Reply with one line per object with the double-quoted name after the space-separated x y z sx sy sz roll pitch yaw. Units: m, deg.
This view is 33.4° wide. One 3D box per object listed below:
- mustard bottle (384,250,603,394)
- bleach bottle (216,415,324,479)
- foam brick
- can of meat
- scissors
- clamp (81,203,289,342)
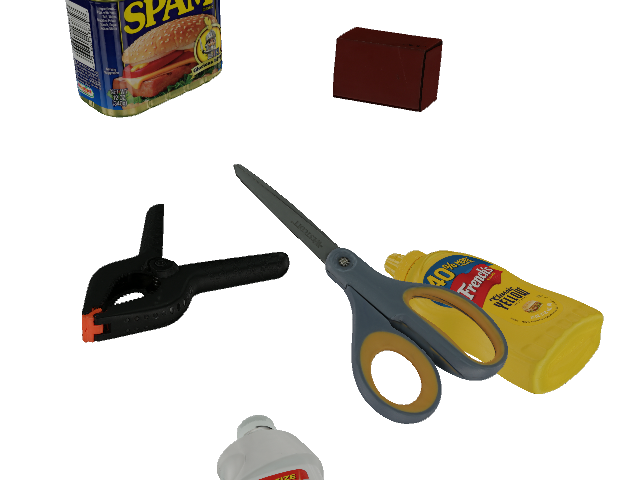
0.130 0.054 0.888 0.096 0.058 0.192 -30 41 -36 "mustard bottle"
-0.034 0.210 0.721 0.102 0.068 0.251 -8 32 -8 "bleach bottle"
0.055 -0.141 0.877 0.078 0.051 0.052 13 24 19 "foam brick"
-0.108 -0.135 0.667 0.058 0.084 0.101 31 46 33 "can of meat"
0.009 0.032 0.612 0.202 0.096 0.016 29 -31 14 "scissors"
-0.153 0.030 0.992 0.165 0.036 0.209 25 36 30 "clamp"
